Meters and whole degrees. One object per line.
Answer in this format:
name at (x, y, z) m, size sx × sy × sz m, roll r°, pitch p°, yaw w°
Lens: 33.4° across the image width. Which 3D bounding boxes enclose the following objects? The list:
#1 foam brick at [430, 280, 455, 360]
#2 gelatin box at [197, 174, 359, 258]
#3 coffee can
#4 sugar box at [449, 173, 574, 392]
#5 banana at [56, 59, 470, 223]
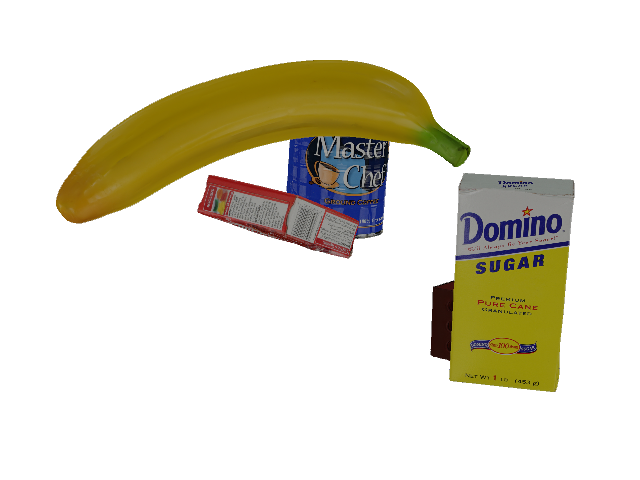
foam brick at (0.150, 0.084, 1.112) m, size 0.053 × 0.078 × 0.051 m, roll 10°, pitch 16°, yaw 40°
gelatin box at (-0.027, -0.015, 0.717) m, size 0.073 × 0.030 × 0.089 m, roll 15°, pitch -2°, yaw 32°
coffee can at (0.018, -0.081, 1.074) m, size 0.103 × 0.140 × 0.103 m, roll 4°, pitch 12°, yaw -1°
sugar box at (0.158, 0.035, 0.887) m, size 0.093 × 0.176 × 0.048 m, roll 4°, pitch 23°, yaw 12°
banana at (-0.030, -0.053, 0.508) m, size 0.197 × 0.037 × 0.070 m, roll -11°, pitch 45°, yaw -13°
